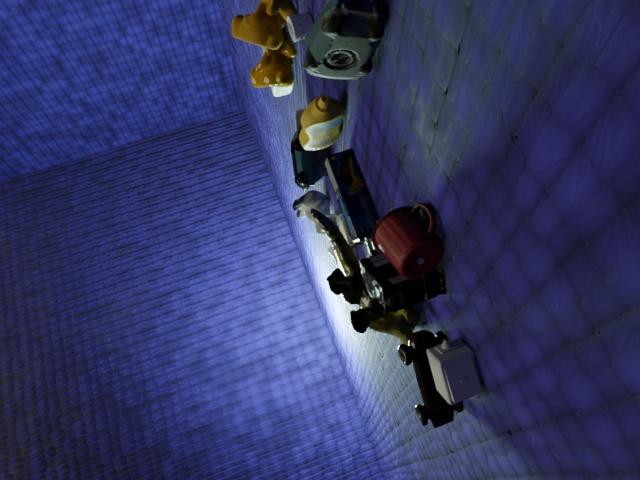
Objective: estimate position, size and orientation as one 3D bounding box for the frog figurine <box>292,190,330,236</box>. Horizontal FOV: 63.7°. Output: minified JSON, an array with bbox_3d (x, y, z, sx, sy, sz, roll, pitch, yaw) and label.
[{"bbox_3d":[0.005,-0.083,1.657,0.160,0.125,0.134,30,145,19],"label":"frog figurine"}]

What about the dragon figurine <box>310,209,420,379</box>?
[{"bbox_3d":[0.118,0.119,1.090,0.417,0.122,0.239,60,-174,25],"label":"dragon figurine"}]
